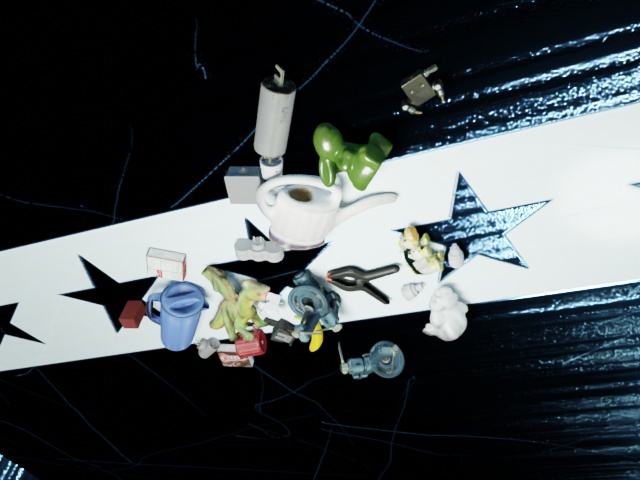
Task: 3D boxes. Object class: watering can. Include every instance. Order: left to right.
[{"bbox_3d":[0.004,-0.066,1.304,0.347,0.106,0.219,8,135,-13],"label":"watering can"}]

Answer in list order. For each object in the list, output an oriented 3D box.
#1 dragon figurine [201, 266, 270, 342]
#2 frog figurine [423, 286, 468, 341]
[{"bbox_3d":[-0.280,0.181,1.565,0.408,0.124,0.240,-8,108,46],"label":"dragon figurine"},{"bbox_3d":[0.375,0.208,1.498,0.138,0.125,0.156,-11,130,-28],"label":"frog figurine"}]
